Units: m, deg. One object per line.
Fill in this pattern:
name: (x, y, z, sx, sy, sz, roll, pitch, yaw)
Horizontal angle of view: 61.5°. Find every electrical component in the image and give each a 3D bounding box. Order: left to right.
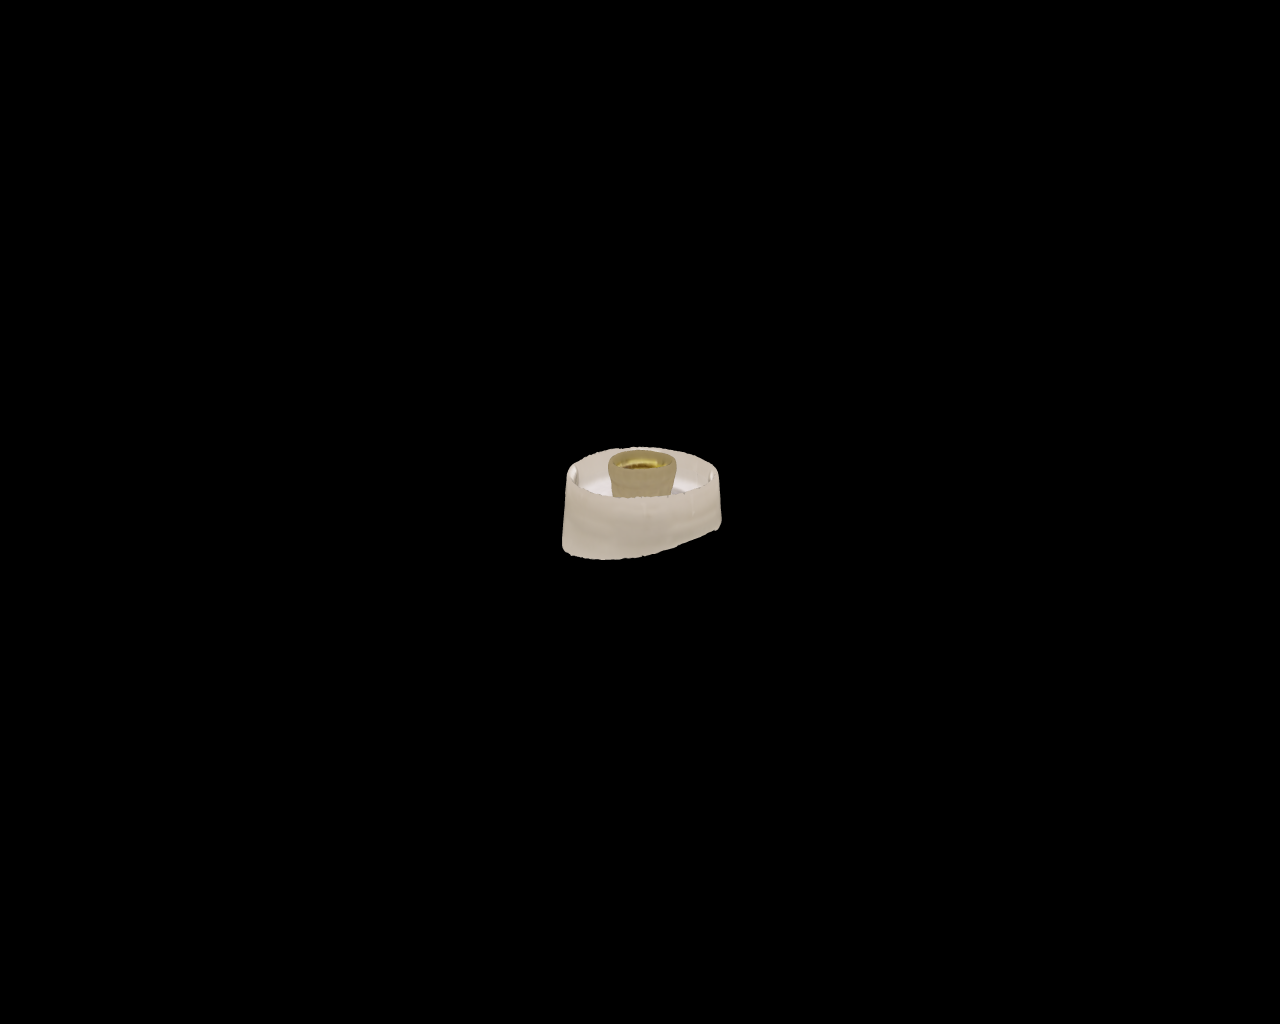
electrical component: (0.001, -0.003, 0.650, 0.099, 0.064, 0.099, 0, 23, 0)
